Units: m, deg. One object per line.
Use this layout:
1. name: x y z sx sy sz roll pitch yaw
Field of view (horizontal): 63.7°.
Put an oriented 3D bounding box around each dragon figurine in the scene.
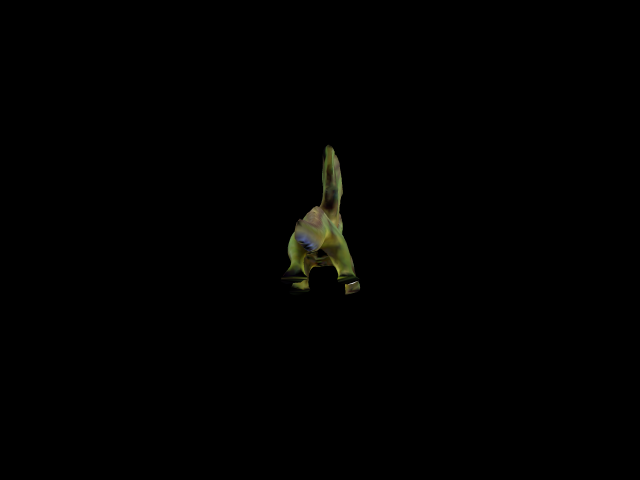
1. dragon figurine: 0.003 -0.043 0.850 0.122 0.247 0.403 -1 -22 4
